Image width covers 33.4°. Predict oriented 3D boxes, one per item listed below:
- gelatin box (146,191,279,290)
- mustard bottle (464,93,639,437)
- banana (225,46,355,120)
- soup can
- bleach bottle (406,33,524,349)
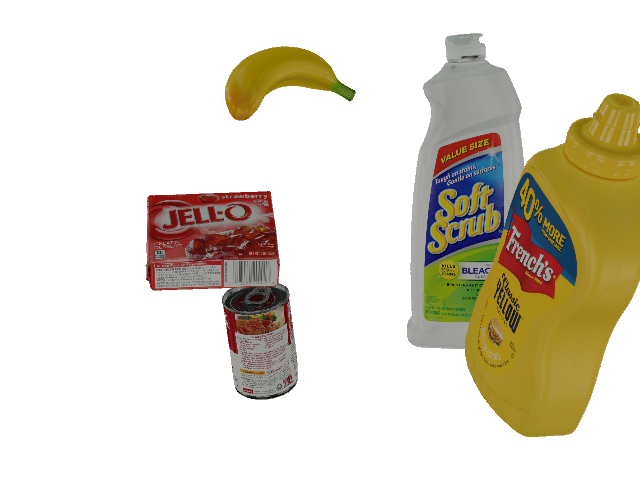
[{"bbox_3d":[-0.075,-0.001,0.737,0.089,0.030,0.073,-2,40,-7],"label":"gelatin box"},{"bbox_3d":[0.131,0.009,0.573,0.058,0.192,0.096,1,37,-16],"label":"mustard bottle"},{"bbox_3d":[-0.037,-0.149,0.979,0.070,0.037,0.197,37,30,20],"label":"banana"},{"bbox_3d":[-0.060,0.101,1.082,0.068,0.102,0.068,-5,24,2],"label":"soup can"},{"bbox_3d":[0.115,-0.039,0.868,0.103,0.251,0.068,-1,15,16],"label":"bleach bottle"}]
